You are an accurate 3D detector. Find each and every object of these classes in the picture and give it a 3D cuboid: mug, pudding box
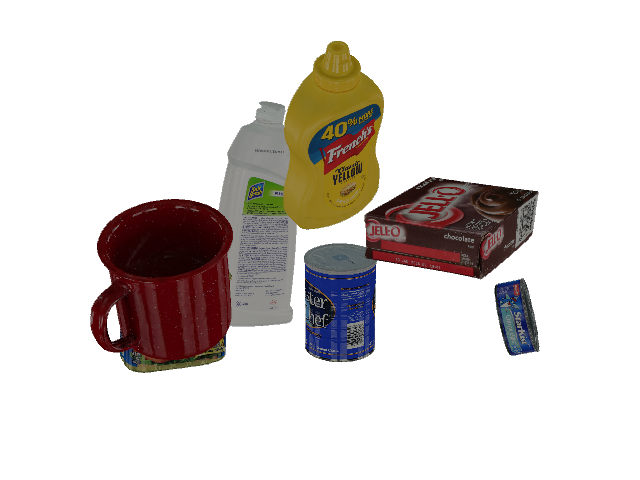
[{"bbox_3d":[-0.113,0.036,0.748,0.093,0.081,0.117,24,45,29],"label":"mug"},{"bbox_3d":[0.095,-0.012,0.768,0.090,0.039,0.113,11,20,28],"label":"pudding box"}]

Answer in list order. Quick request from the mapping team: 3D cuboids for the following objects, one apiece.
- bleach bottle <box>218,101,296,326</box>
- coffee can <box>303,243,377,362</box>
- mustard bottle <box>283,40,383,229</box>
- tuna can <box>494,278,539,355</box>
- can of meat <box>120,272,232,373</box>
[{"bbox_3d":[-0.065,-0.030,1.203,0.102,0.251,0.068,-1,20,-32],"label":"bleach bottle"},{"bbox_3d":[0.028,0.087,1.514,0.103,0.140,0.103,0,21,0],"label":"coffee can"},{"bbox_3d":[0.012,-0.099,0.965,0.096,0.192,0.058,-25,54,-22],"label":"mustard bottle"},{"bbox_3d":[0.225,0.088,1.225,0.034,0.086,0.086,-12,-3,15],"label":"tuna can"},{"bbox_3d":[-0.135,0.070,0.986,0.102,0.084,0.057,-5,20,-24],"label":"can of meat"}]
